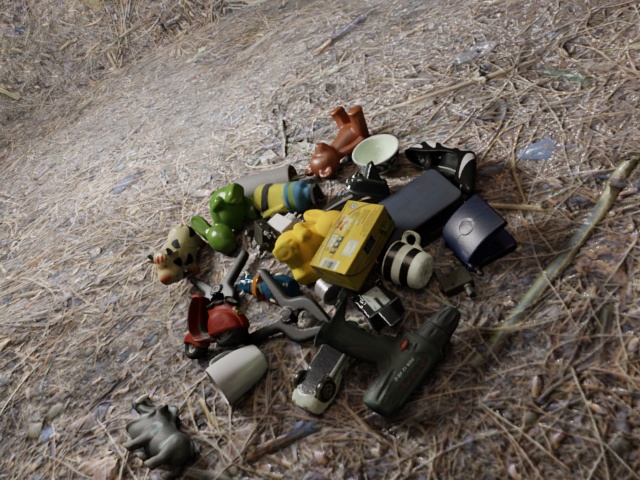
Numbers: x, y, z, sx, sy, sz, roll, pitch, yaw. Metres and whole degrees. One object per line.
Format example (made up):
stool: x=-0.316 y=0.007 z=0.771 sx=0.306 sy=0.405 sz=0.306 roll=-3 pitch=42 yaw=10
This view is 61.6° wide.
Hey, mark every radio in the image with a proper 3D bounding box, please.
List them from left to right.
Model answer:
radio: x=0.195 y=-0.046 z=1.162 sx=0.229 sy=0.073 sz=0.131 roll=-35 pitch=41 yaw=-5

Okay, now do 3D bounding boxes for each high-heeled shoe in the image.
high-heeled shoe: x=0.271 y=-0.166 z=1.220 sx=0.145 sy=0.086 sz=0.249 roll=1 pitch=28 yaw=5

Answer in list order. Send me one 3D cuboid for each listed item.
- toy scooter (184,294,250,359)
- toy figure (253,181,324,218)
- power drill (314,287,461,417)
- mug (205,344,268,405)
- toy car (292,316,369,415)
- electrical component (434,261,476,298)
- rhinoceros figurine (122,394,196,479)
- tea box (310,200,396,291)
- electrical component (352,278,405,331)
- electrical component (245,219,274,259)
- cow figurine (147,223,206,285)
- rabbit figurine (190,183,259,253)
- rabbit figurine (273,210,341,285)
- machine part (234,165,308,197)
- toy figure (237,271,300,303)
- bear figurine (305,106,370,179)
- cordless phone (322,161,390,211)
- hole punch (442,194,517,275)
toy scooter: x=-0.224 y=0.166 z=1.124 sx=0.184 sy=0.075 sz=0.135 roll=-24 pitch=68 yaw=32
toy figure: x=-0.085 y=-0.110 z=1.372 sx=0.180 sy=0.089 sz=0.082 roll=-11 pitch=-2 yaw=26
power drill: x=0.108 y=0.167 z=0.932 sx=0.207 sy=0.086 sz=0.232 roll=32 pitch=72 yaw=3
mug: x=-0.162 y=0.252 z=1.052 sx=0.107 sy=0.080 sz=0.110 roll=-31 pitch=31 yaw=-21
toy car: x=0.022 y=0.224 z=0.989 sx=0.074 sy=0.056 sz=0.202 roll=7 pitch=50 yaw=42
electrical component: x=0.258 y=0.081 z=1.029 sx=0.063 sy=0.021 sz=0.094 roll=-26 pitch=41 yaw=3
rhinoceros figurine: x=-0.308 y=0.363 z=1.014 sx=0.191 sy=0.073 sz=0.112 roll=24 pitch=63 yaw=43
tea box: x=0.067 y=0.008 z=1.079 sx=0.098 sy=0.068 sz=0.169 roll=15 pitch=63 yaw=41
electrical component: x=0.123 y=0.134 z=1.031 sx=0.075 sy=0.047 sz=0.119 roll=-37 pitch=41 yaw=-10
electrical component: x=-0.147 y=-0.005 z=1.318 sx=0.045 sy=0.078 sz=0.102 roll=-16 pitch=41 yaw=-24
cow figurine: x=-0.360 y=0.035 z=1.348 sx=0.086 sy=0.127 sz=0.195 roll=-17 pitch=39 yaw=17
rabbit figurine: x=-0.255 y=-0.047 z=1.386 sx=0.159 sy=0.121 sz=0.170 roll=-4 pitch=60 yaw=20
rabbit figurine: x=-0.002 y=-0.004 z=1.195 sx=0.173 sy=0.122 sz=0.162 roll=-37 pitch=14 yaw=20
machine part: x=-0.146 y=-0.148 z=1.458 sx=0.243 sy=0.079 sz=0.079 roll=-13 pitch=42 yaw=20
toy figure: x=-0.117 y=0.106 z=1.190 sx=0.155 sy=0.057 sz=0.064 roll=1 pitch=44 yaw=36
bear figurine: x=0.036 y=-0.256 z=1.433 sx=0.196 sy=0.131 sz=0.120 roll=-37 pitch=29 yaw=-19
cordless phone: x=0.069 y=-0.101 z=1.259 sx=0.184 sy=0.088 sz=0.146 roll=-31 pitch=7 yaw=11
hole punch: x=0.306 y=-0.014 z=1.055 sx=0.116 sy=0.092 sz=0.142 roll=-32 pitch=44 yaw=2
